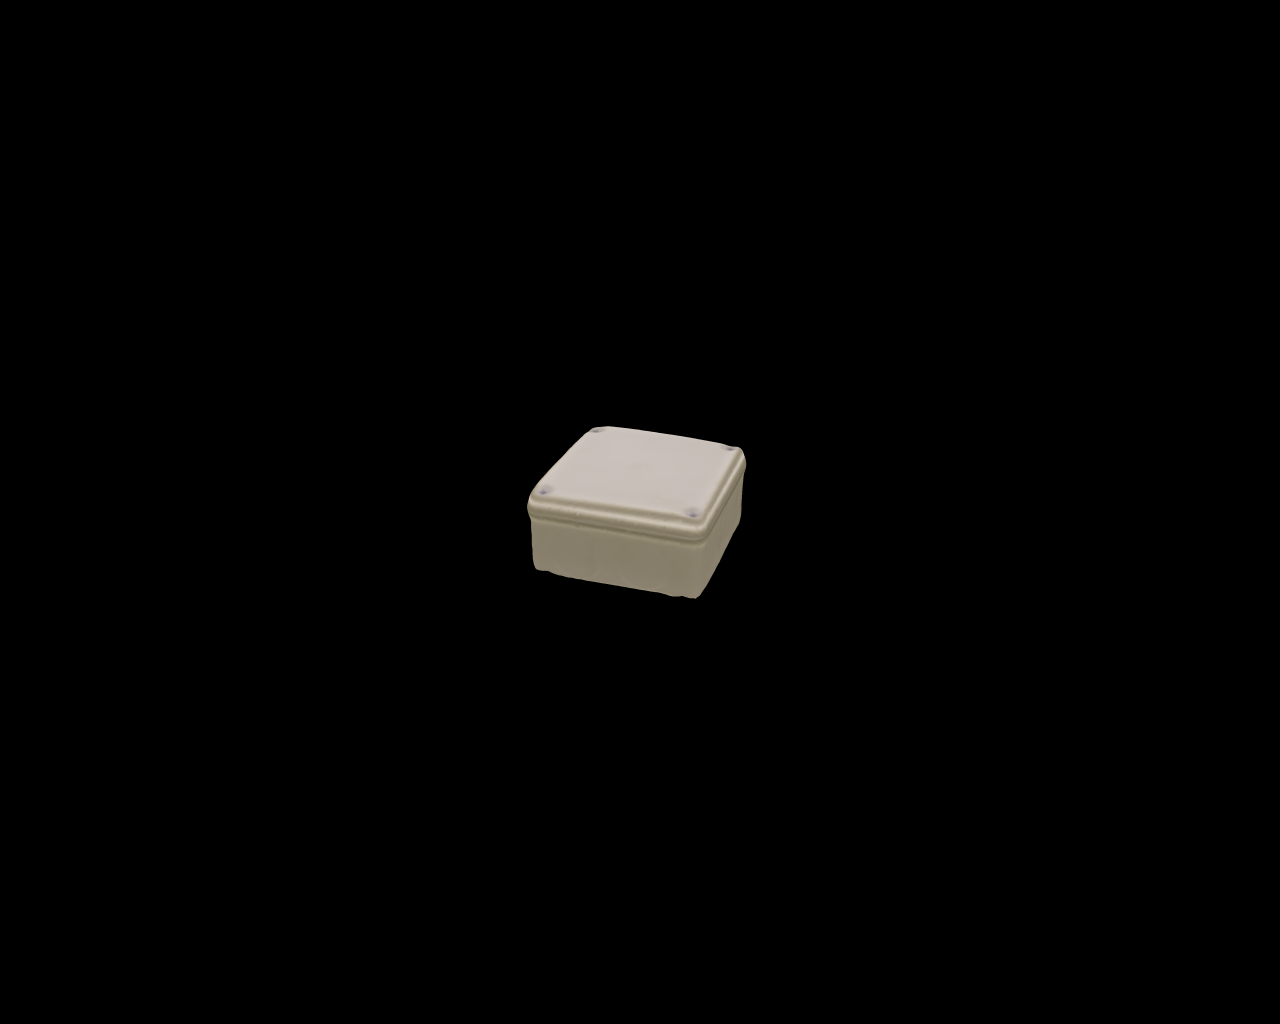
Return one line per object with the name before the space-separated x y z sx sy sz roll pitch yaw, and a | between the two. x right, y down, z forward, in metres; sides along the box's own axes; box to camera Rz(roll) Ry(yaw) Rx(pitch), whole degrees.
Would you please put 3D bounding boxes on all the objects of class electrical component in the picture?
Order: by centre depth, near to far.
electrical component | 0.001 -0.003 0.650 0.109 0.056 0.109 9 30 17
